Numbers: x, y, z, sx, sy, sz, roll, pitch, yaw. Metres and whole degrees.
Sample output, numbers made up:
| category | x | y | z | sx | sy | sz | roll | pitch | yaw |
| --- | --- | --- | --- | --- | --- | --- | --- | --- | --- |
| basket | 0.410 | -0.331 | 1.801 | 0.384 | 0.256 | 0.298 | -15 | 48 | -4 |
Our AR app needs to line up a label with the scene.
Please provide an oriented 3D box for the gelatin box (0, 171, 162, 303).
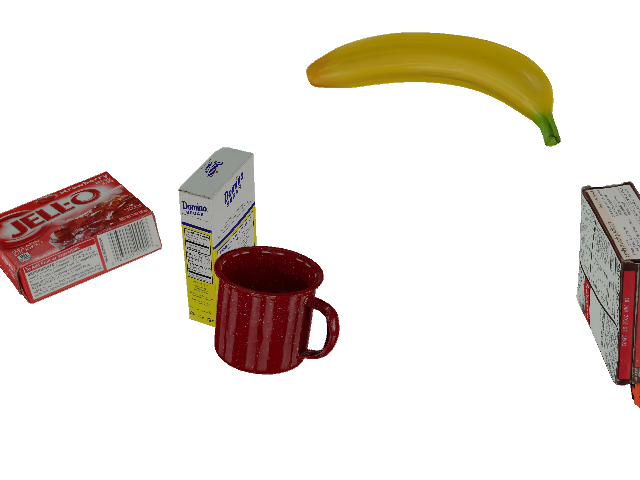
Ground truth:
| category | x | y | z | sx | sy | sz | roll | pitch | yaw |
| --- | --- | --- | --- | --- | --- | --- | --- | --- | --- |
| gelatin box | -0.152 | -0.004 | 0.646 | 0.089 | 0.030 | 0.073 | -24 | 34 | -23 |

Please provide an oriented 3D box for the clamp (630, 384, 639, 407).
| category | x | y | z | sx | sy | sz | roll | pitch | yaw |
| --- | --- | --- | --- | --- | --- | --- | --- | --- | --- |
| clamp | 0.320 | 0.080 | 0.957 | 0.171 | 0.039 | 0.120 | -33 | 36 | -25 |

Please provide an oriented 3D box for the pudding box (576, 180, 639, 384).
| category | x | y | z | sx | sy | sz | roll | pitch | yaw |
| --- | --- | --- | --- | --- | --- | --- | --- | --- | --- |
| pudding box | 0.195 | 0.025 | 0.685 | 0.039 | 0.090 | 0.113 | -4 | 27 | 0 |

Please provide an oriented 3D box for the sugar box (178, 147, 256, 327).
| category | x | y | z | sx | sy | sz | roll | pitch | yaw |
| --- | --- | --- | --- | --- | --- | --- | --- | --- | --- |
| sugar box | -0.107 | -0.002 | 1.134 | 0.048 | 0.176 | 0.093 | 15 | 39 | 21 |

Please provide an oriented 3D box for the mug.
| category | x | y | z | sx | sy | sz | roll | pitch | yaw |
| --- | --- | --- | --- | --- | --- | --- | --- | --- | --- |
| mug | -0.037 | 0.064 | 0.907 | 0.117 | 0.081 | 0.093 | 17 | 26 | 21 |

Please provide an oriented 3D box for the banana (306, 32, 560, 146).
| category | x | y | z | sx | sy | sz | roll | pitch | yaw |
| --- | --- | --- | --- | --- | --- | --- | --- | --- | --- |
| banana | 0.090 | -0.126 | 0.798 | 0.198 | 0.069 | 0.037 | 15 | -35 | 16 |
